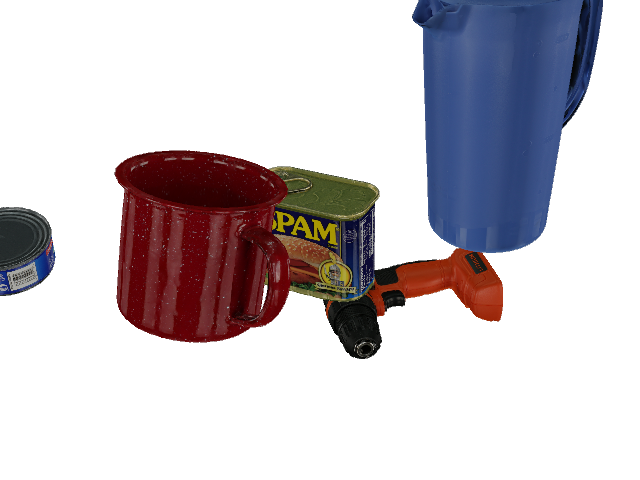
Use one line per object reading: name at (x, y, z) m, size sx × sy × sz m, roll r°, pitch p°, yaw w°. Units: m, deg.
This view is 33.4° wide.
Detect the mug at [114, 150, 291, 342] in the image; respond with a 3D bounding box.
mug at (-0.060, 0.008, 0.582) m, size 0.117 × 0.081 × 0.093 m, roll 25°, pitch 27°, yaw 35°

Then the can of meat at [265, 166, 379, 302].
can of meat at (-0.005, -0.004, 0.852) m, size 0.102 × 0.084 × 0.057 m, roll 13°, pitch 34°, yaw 23°

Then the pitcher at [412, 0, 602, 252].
pitcher at (0.160, -0.118, 0.927) m, size 0.149 × 0.243 × 0.145 m, roll 6°, pitch 33°, yaw 12°

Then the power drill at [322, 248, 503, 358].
power drill at (0.096, 0.061, 1.146) m, size 0.187 × 0.057 × 0.184 m, roll -5°, pitch 29°, yaw -8°

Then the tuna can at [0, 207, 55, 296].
tuna can at (-0.277, 0.010, 0.937) m, size 0.086 × 0.034 × 0.086 m, roll 0°, pitch 40°, yaw 0°
